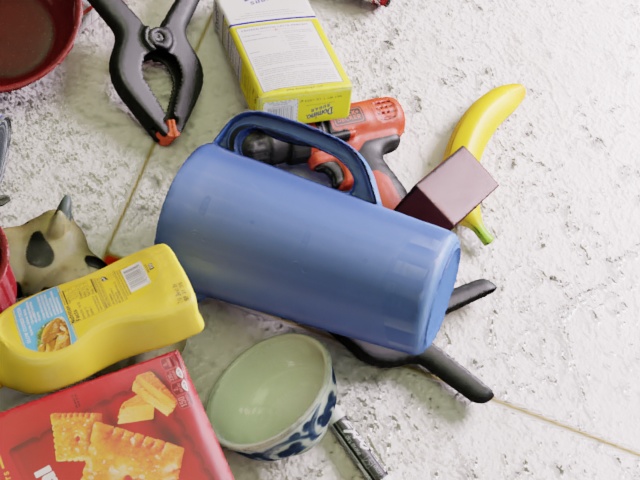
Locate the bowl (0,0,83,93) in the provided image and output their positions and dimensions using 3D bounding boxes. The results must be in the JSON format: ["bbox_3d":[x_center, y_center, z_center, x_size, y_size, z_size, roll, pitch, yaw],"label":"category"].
[{"bbox_3d":[-0.299,-0.204,1.004,0.162,0.055,0.162,0,76,-1],"label":"bowl"}]

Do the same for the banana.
[{"bbox_3d":[0.161,-0.090,1.090,0.069,0.037,0.197,28,63,-22],"label":"banana"}]

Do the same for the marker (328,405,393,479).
[{"bbox_3d":[0.027,0.176,0.948,0.020,0.020,0.121,-32,77,-24],"label":"marker"}]

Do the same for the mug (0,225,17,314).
[{"bbox_3d":[-0.293,0.022,0.838,0.117,0.081,0.093,40,68,12],"label":"mug"}]

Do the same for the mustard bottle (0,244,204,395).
[{"bbox_3d":[-0.192,0.070,0.825,0.191,0.058,0.096,-22,38,-12],"label":"mustard bottle"}]

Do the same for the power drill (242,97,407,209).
[{"bbox_3d":[0.022,-0.046,1.022,0.184,0.057,0.188,-15,71,-19],"label":"power drill"}]

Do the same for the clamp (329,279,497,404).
[{"bbox_3d":[0.088,0.093,0.989,0.171,0.039,0.120,0,62,-8],"label":"clamp"}]

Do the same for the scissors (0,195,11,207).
[{"bbox_3d":[-0.367,-0.001,0.905,0.202,0.016,0.096,5,74,7],"label":"scissors"}]

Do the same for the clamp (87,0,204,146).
[{"bbox_3d":[-0.156,-0.198,1.045,0.164,0.036,0.210,-13,82,-32],"label":"clamp"}]

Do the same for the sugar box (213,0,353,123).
[{"bbox_3d":[-0.040,-0.184,1.045,0.093,0.048,0.176,-9,46,-15],"label":"sugar box"}]

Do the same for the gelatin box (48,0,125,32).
[{"bbox_3d":[-0.240,-0.256,1.067,0.073,0.030,0.089,43,64,8],"label":"gelatin box"}]

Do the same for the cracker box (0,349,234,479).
[{"bbox_3d":[-0.173,0.194,0.784,0.213,0.072,0.164,-19,70,-20],"label":"cracker box"}]

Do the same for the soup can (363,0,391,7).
[{"bbox_3d":[0.032,-0.292,1.126,0.102,0.069,0.068,14,64,-7],"label":"soup can"}]

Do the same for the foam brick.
[{"bbox_3d":[0.116,-0.039,0.983,0.051,0.053,0.078,46,56,6],"label":"foam brick"}]

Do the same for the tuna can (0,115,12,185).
[{"bbox_3d":[-0.300,-0.072,0.941,0.033,0.086,0.086,13,65,-6],"label":"tuna can"}]

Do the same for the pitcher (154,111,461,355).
[{"bbox_3d":[-0.006,0.001,0.910,0.243,0.149,0.144,17,45,15],"label":"pitcher"}]
